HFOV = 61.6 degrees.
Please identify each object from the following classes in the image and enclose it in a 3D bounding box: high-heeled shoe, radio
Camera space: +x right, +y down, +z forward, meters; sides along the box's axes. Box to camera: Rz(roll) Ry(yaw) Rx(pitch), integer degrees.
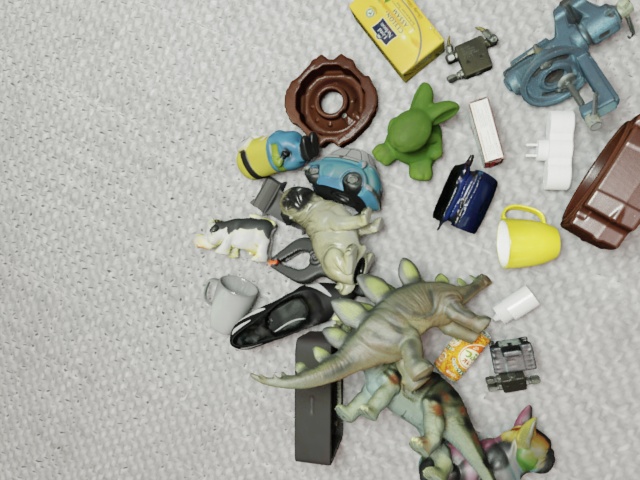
[{"bbox_3d":[-0.053,0.143,1.025,0.249,0.145,0.086,-25,87,15],"label":"high-heeled shoe"},{"bbox_3d":[0.001,0.290,1.023,0.073,0.131,0.229,2,92,13],"label":"radio"}]

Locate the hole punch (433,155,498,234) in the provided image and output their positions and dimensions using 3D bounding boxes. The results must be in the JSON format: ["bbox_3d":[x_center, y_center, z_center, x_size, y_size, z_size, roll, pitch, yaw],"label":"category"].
[{"bbox_3d":[0.265,-0.070,0.959,0.092,0.116,0.142,26,98,4],"label":"hole punch"}]

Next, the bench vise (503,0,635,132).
[{"bbox_3d":[0.428,-0.281,0.883,0.224,0.128,0.241,-24,53,21],"label":"bench vise"}]

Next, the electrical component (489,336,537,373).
[{"bbox_3d":[0.339,0.204,0.943,0.075,0.119,0.047,-12,88,12],"label":"electrical component"}]

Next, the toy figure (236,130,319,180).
[{"bbox_3d":[-0.087,-0.164,1.035,0.180,0.082,0.089,1,87,34],"label":"toy figure"}]

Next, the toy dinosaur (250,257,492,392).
[{"bbox_3d":[0.119,0.151,0.897,0.471,0.105,0.199,-27,60,-28],"label":"toy dinosaur"}]

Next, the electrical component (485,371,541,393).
[{"bbox_3d":[0.349,0.253,0.970,0.094,0.063,0.021,-13,52,14],"label":"electrical component"}]

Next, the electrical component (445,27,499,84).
[{"bbox_3d":[0.275,-0.339,0.979,0.102,0.045,0.078,-14,87,14],"label":"electrical component"}]

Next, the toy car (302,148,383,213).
[{"bbox_3d":[0.055,-0.122,1.021,0.162,0.109,0.103,20,72,28],"label":"toy car"}]

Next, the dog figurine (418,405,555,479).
[{"bbox_3d":[0.304,0.383,0.967,0.192,0.108,0.219,33,95,14],"label":"dog figurine"}]

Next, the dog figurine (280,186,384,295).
[{"bbox_3d":[0.000,-0.004,0.991,0.191,0.121,0.172,14,73,25],"label":"dog figurine"}]

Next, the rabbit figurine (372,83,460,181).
[{"bbox_3d":[0.174,-0.185,0.944,0.121,0.170,0.159,38,101,10],"label":"rabbit figurine"}]

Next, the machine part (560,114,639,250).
[{"bbox_3d":[0.475,-0.089,0.856,0.087,0.201,0.201,32,100,13],"label":"machine part"}]

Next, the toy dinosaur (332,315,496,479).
[{"bbox_3d":[0.173,0.283,0.953,0.405,0.131,0.192,34,59,10],"label":"toy dinosaur"}]

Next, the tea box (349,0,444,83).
[{"bbox_3d":[0.144,-0.393,0.999,0.098,0.068,0.169,-39,83,11],"label":"tea box"}]

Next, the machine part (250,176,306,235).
[{"bbox_3d":[-0.068,-0.066,1.078,0.139,0.039,0.084,36,94,12],"label":"machine part"}]

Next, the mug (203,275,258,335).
[{"bbox_3d":[-0.193,0.132,1.094,0.110,0.081,0.107,23,106,7],"label":"mug"}]

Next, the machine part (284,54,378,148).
[{"bbox_3d":[0.024,-0.264,1.039,0.180,0.056,0.179,0,92,13],"label":"machine part"}]

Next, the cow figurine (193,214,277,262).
[{"bbox_3d":[-0.174,-0.012,1.090,0.167,0.068,0.098,11,89,10],"label":"cow figurine"}]
